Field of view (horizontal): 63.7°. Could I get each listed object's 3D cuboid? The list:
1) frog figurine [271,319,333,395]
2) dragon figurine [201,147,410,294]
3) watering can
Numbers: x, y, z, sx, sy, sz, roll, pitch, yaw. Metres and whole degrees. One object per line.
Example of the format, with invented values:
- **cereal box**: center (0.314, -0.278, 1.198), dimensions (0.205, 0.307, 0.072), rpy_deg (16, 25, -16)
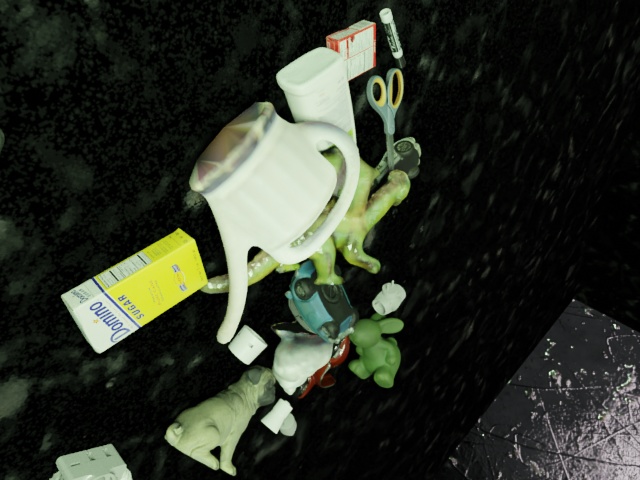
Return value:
- **frog figurine**: center (-0.041, 0.245, 1.024), dimensions (0.138, 0.123, 0.158), rpy_deg (-23, 122, -65)
- **dragon figurine**: center (0.003, -0.043, 0.862), dimensions (0.413, 0.124, 0.238), rpy_deg (-11, 121, -35)
- **watering can**: center (-0.086, -0.038, 0.713), dimensions (0.221, 0.105, 0.350), rpy_deg (43, 81, -27)
